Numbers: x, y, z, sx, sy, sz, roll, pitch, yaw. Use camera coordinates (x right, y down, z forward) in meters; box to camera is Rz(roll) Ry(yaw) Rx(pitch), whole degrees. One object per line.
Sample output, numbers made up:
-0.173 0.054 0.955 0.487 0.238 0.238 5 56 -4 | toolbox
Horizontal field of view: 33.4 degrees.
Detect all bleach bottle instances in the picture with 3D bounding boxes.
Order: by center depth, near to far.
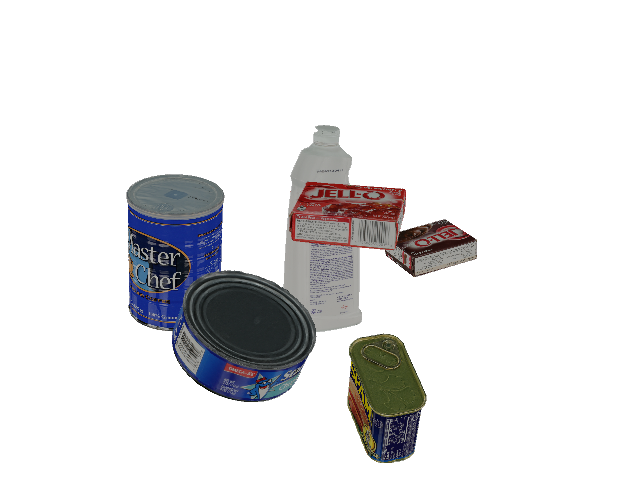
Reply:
0.008 -0.016 1.311 0.102 0.251 0.068 -7 21 -31 | bleach bottle

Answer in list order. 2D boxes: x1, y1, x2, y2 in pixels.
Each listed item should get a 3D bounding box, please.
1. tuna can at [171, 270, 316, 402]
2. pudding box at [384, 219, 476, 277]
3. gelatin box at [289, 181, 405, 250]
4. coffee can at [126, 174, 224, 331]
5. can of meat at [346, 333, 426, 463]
-0.048 0.059 0.663 0.086 0.034 0.086 16 34 -12 | tuna can
0.165 0.010 1.605 0.113 0.039 0.090 -17 27 -20 | pudding box
0.024 -0.023 0.894 0.089 0.030 0.073 5 24 9 | gelatin box
-0.157 0.012 1.155 0.103 0.140 0.103 3 27 -2 | coffee can
0.063 0.160 1.068 0.057 0.084 0.102 -9 44 -13 | can of meat
